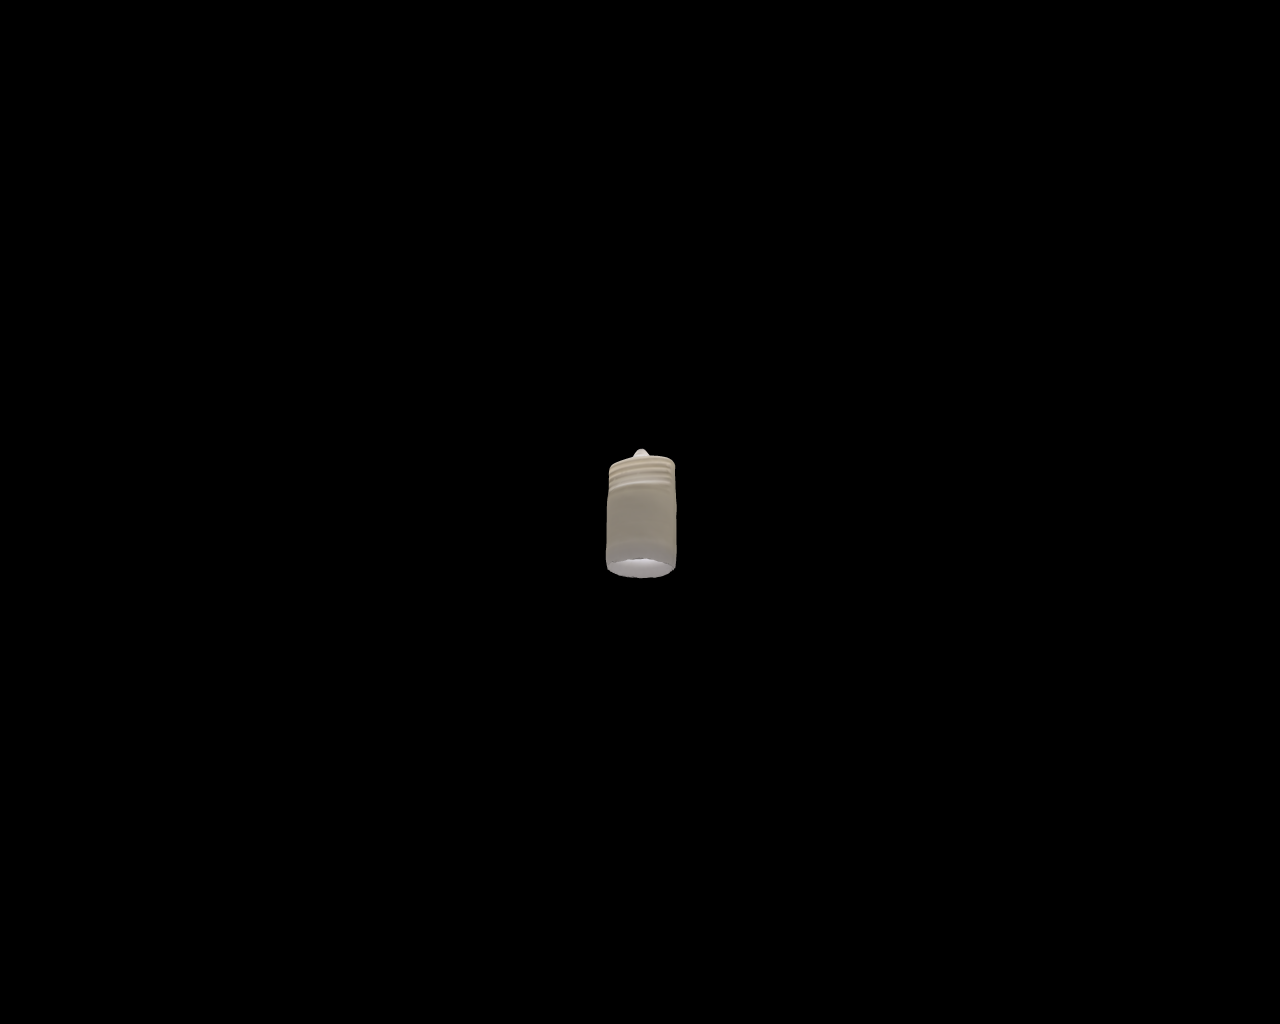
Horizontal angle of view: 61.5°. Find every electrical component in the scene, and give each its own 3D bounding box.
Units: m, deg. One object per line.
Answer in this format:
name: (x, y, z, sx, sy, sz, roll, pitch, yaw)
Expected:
electrical component: (0.001, -0.003, 0.650, 0.043, 0.081, 0.043, 0, -20, 0)
